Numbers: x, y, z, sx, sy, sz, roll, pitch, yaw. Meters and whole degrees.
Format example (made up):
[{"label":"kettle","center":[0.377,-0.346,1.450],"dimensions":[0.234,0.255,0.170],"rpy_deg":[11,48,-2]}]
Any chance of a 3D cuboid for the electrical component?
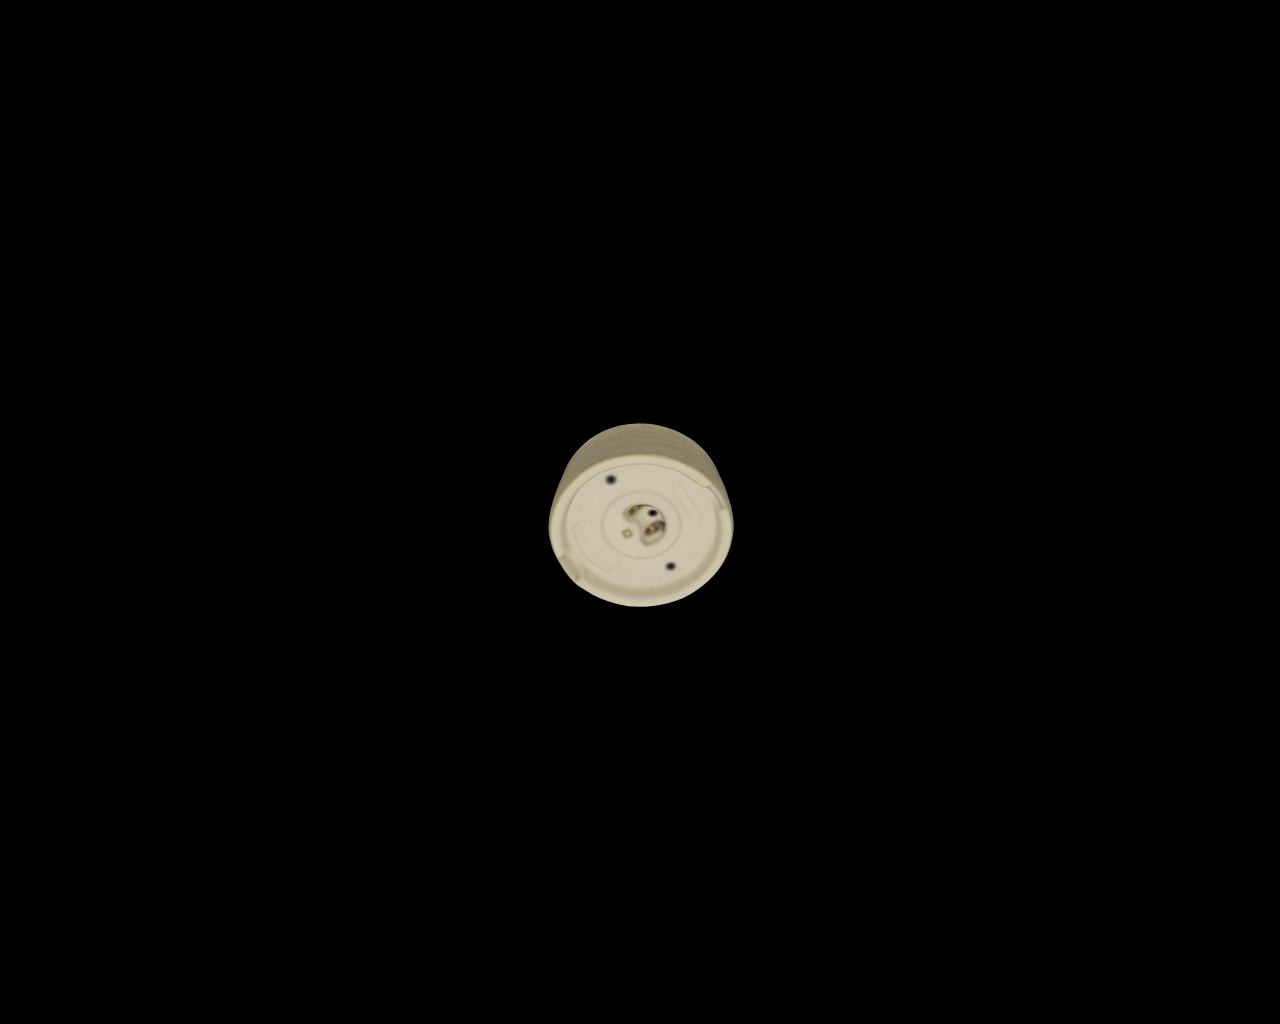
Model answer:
[{"label":"electrical component","center":[0.001,-0.003,0.650],"dimensions":[0.108,0.108,0.060],"rpy_deg":[0,32,0]}]
